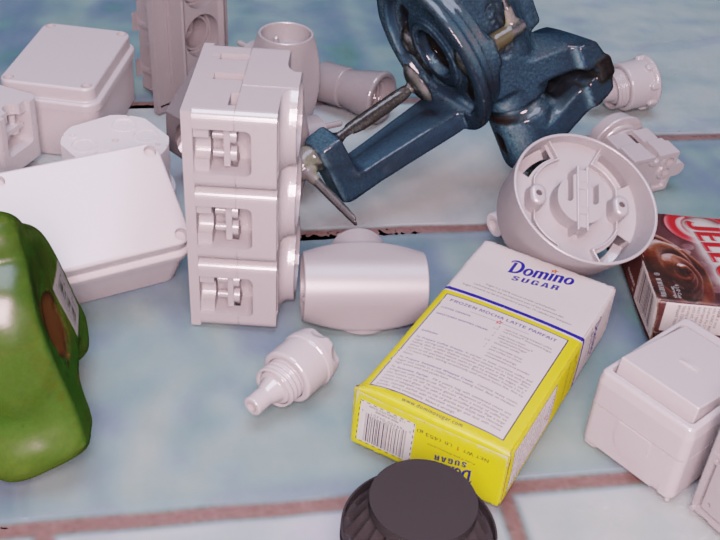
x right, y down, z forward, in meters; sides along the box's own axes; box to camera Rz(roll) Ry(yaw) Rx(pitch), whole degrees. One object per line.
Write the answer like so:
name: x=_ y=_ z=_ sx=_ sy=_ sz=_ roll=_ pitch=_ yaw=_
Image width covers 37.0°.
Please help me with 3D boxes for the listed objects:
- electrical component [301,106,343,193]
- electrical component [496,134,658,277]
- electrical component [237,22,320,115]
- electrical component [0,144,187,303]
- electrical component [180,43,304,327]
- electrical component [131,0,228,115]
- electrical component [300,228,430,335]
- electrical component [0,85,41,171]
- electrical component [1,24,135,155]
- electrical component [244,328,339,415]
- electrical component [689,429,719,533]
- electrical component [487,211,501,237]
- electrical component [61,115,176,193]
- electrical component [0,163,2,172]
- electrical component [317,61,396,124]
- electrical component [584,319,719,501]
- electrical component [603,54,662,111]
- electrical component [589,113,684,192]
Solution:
electrical component: x=-0.048 y=-0.091 z=0.778 sx=0.079 sy=0.077 sz=0.043 roll=-16 pitch=41 yaw=-27
electrical component: x=0.141 y=-0.041 z=0.708 sx=0.099 sy=0.064 sz=0.099 roll=4 pitch=72 yaw=-13
electrical component: x=-0.073 y=-0.163 z=0.874 sx=0.079 sy=0.077 sz=0.043 roll=32 pitch=44 yaw=32
electrical component: x=-0.170 y=-0.026 z=0.665 sx=0.113 sy=0.057 sz=0.078 roll=-15 pitch=74 yaw=-26
electrical component: x=-0.068 y=-0.050 z=0.658 sx=0.062 sy=0.150 sz=0.089 roll=4 pitch=36 yaw=0
electrical component: x=-0.148 y=-0.198 z=0.875 sx=0.063 sy=0.121 sz=0.079 roll=28 pitch=42 yaw=32
electrical component: x=0.000 y=0.000 z=0.689 sx=0.077 sy=0.044 sz=0.079 roll=0 pitch=36 yaw=-8
electrical component: x=-0.284 y=-0.102 z=0.782 sx=0.089 sy=0.055 sz=0.050 roll=17 pitch=38 yaw=15
electrical component: x=-0.227 y=-0.143 z=0.843 sx=0.078 sy=0.057 sz=0.113 roll=7 pitch=36 yaw=2
electrical component: x=-0.041 y=0.061 z=0.610 sx=0.035 sy=0.035 sz=0.061 roll=27 pitch=44 yaw=26
electrical component: x=0.220 y=0.097 z=0.541 sx=0.061 sy=0.096 sz=0.062 roll=-18 pitch=42 yaw=-29
electrical component: x=0.120 y=-0.041 z=0.762 sx=0.062 sy=0.048 sz=0.048 roll=-21 pitch=43 yaw=-21
electrical component: x=-0.171 y=-0.069 z=0.756 sx=0.080 sy=0.051 sz=0.080 roll=3 pitch=36 yaw=-2
electrical component: x=-0.272 y=-0.043 z=0.696 sx=0.081 sy=0.063 sz=0.042 roll=-8 pitch=38 yaw=-17
electrical component: x=-0.008 y=-0.151 z=0.897 sx=0.065 sy=0.044 sz=0.044 roll=20 pitch=39 yaw=27
electrical component: x=0.182 y=0.070 z=0.602 sx=0.096 sy=0.061 sz=0.062 roll=-25 pitch=46 yaw=-34
electrical component: x=0.227 y=-0.159 z=0.936 sx=0.062 sy=0.048 sz=0.048 roll=-15 pitch=40 yaw=-15
electrical component: x=0.210 y=-0.090 z=0.838 sx=0.066 sy=0.048 sz=0.055 roll=-14 pitch=48 yaw=-24
